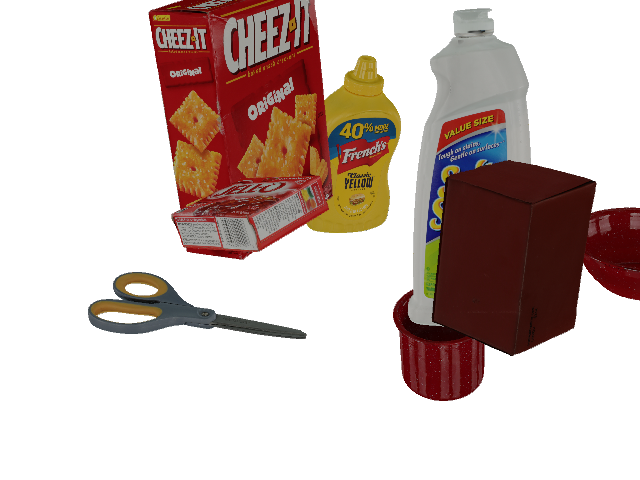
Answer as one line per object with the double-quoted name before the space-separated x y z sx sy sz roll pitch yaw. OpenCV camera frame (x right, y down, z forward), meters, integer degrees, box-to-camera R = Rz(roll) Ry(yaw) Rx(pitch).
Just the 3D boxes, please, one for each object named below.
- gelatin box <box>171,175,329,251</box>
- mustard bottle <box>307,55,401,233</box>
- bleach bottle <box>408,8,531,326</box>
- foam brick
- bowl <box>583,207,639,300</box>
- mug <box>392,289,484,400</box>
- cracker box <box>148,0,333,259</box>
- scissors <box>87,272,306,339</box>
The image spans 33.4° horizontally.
"gelatin box" -0.051 -0.021 0.760 0.089 0.030 0.073 3 26 47
"mustard bottle" 0.036 -0.103 1.128 0.096 0.192 0.058 -4 32 -21
"bleach bottle" 0.118 -0.057 0.859 0.103 0.251 0.068 2 15 20
"foam brick" 0.091 0.006 0.510 0.052 0.078 0.051 -16 28 -41
"bowl" 0.350 0.020 1.156 0.162 0.055 0.162 -1 26 0
"mug" 0.122 0.095 1.050 0.093 0.081 0.117 7 37 17
"cracker box" -0.061 -0.112 0.945 0.072 0.214 0.163 8 25 30
"scissors" -0.117 0.062 1.013 0.201 0.016 0.096 1 33 -7
